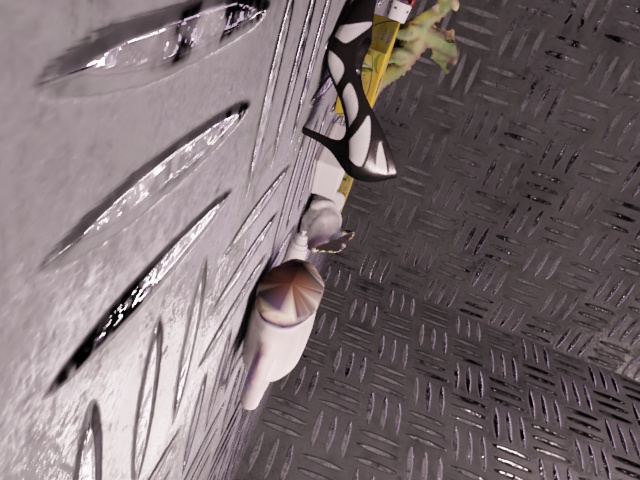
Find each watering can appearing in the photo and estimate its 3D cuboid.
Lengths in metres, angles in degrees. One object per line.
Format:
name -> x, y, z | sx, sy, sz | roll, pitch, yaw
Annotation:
watering can -> -0.058, 0.125, 0.895 | 0.355, 0.104, 0.219 | -65, 174, -56

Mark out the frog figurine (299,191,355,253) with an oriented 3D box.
frog figurine -> 0.003, -0.057, 1.138 | 0.135, 0.123, 0.162 | 78, -4, -68

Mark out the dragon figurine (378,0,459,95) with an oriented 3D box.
dragon figurine -> 0.304, -0.573, 1.576 | 0.125, 0.243, 0.401 | -73, 179, -56
